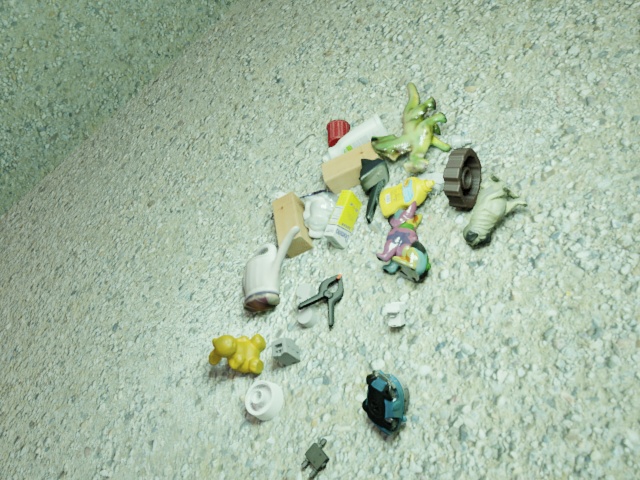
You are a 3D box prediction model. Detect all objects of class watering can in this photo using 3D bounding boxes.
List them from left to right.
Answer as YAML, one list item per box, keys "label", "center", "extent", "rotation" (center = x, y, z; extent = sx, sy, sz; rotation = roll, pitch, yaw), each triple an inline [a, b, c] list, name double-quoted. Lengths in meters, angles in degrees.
- label: "watering can"
  center: [-0.167, 0.106, 1.673]
  extent: [0.342, 0.103, 0.229]
  rotation: [-37, 47, 45]

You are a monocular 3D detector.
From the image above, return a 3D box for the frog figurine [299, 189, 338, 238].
- label: "frog figurine"
  center: [0.005, -0.089, 1.770]
  extent: [0.137, 0.123, 0.159]
  rotation: [-11, 90, 17]

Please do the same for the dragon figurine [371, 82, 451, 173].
- label: "dragon figurine"
  center: [0.283, -0.367, 1.715]
  extent: [0.243, 0.119, 0.420]
  rotation: [-21, 50, -1]
